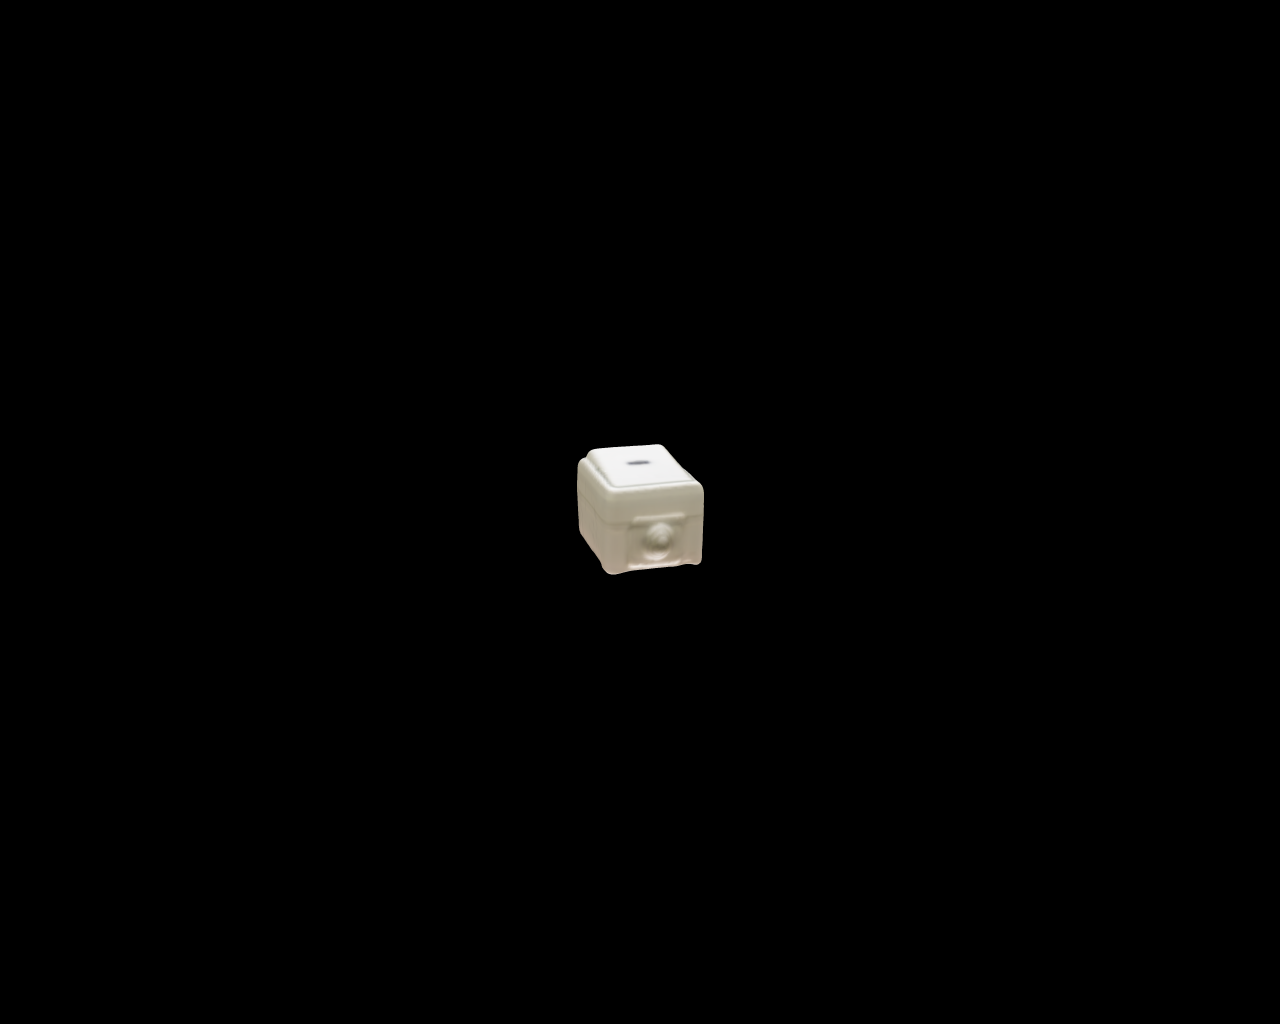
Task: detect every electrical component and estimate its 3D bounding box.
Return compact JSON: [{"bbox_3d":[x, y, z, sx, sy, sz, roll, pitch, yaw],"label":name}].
[{"bbox_3d":[0.001,-0.003,0.650,0.062,0.061,0.096,-5,19,-15],"label":"electrical component"}]
